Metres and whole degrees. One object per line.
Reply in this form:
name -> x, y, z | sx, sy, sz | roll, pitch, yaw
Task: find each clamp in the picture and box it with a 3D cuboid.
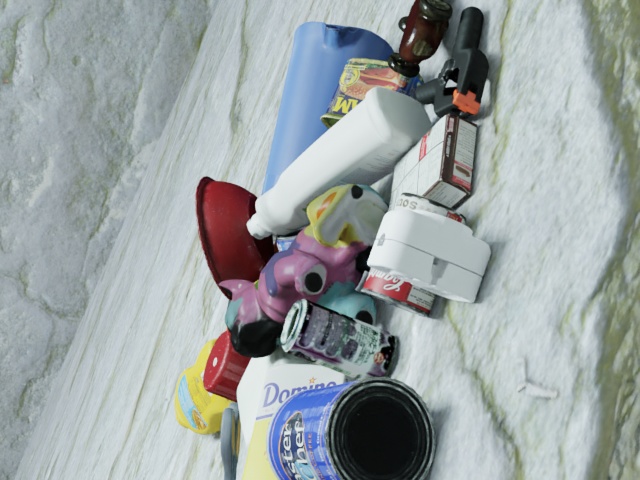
clamp -> 0.148, -0.181, 1.116 | 0.171, 0.039, 0.120 | -109, 39, -68

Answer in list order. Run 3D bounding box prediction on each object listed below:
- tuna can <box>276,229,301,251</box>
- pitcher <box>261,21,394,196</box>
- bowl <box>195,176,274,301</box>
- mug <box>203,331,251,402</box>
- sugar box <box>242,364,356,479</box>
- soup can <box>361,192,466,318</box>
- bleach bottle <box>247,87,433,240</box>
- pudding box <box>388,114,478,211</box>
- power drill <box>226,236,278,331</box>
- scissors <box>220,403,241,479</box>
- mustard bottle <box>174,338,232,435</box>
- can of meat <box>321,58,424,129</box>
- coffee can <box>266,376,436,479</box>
tuna can -> -0.008, 0.002, 1.269 | 0.086, 0.086, 0.034 | -170, 64, -72
pitcher -> 0.007, -0.141, 1.360 | 0.145, 0.149, 0.243 | -5, 66, 53
bowl -> -0.098, -0.007, 1.315 | 0.055, 0.162, 0.162 | -14, 40, 13
mug -> -0.092, 0.152, 1.341 | 0.093, 0.081, 0.117 | -27, 44, 64
sugar box -> -0.023, 0.211, 1.061 | 0.093, 0.048, 0.176 | -2, 60, 24
soup can -> 0.089, 0.014, 1.005 | 0.102, 0.068, 0.069 | -68, 18, -3
bleach bottle -> 0.006, -0.072, 1.192 | 0.251, 0.102, 0.068 | -34, 65, 33
pudding box -> 0.111, -0.061, 1.078 | 0.114, 0.039, 0.090 | -47, 27, 52
power drill -> -0.070, 0.055, 1.440 | 0.188, 0.057, 0.184 | 133, 149, -54
scissors -> -0.107, 0.282, 1.232 | 0.096, 0.016, 0.201 | 82, -170, -65
mustard bottle -> -0.155, 0.213, 1.461 | 0.096, 0.058, 0.192 | 62, 142, 17
can of meat -> 0.064, -0.162, 1.251 | 0.102, 0.057, 0.084 | 15, 76, 32
coffee can -> 0.024, 0.177, 0.940 | 0.140, 0.102, 0.102 | -27, 43, 64
